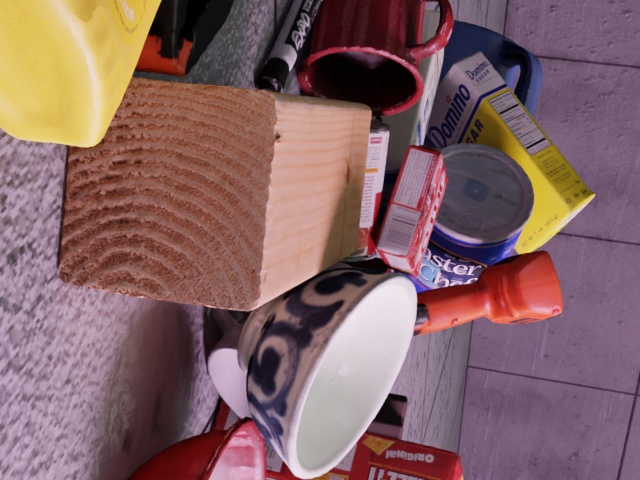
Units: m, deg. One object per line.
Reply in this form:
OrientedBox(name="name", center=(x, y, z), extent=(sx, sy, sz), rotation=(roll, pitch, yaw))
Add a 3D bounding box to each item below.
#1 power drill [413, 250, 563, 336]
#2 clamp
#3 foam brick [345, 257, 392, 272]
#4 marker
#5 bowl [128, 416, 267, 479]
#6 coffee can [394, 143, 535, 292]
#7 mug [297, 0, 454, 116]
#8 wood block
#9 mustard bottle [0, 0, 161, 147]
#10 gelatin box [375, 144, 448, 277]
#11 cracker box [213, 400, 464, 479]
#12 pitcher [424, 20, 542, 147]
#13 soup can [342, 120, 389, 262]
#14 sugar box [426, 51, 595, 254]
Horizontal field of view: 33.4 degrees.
OrientedBox(name="power drill", center=(0.089, 0.054, 0.838), extent=(0.185, 0.187, 0.057), rotation=(153, -75, -77))
OrientedBox(name="clamp", center=(-0.053, -0.174, 0.490), extent=(0.164, 0.036, 0.210), rotation=(76, 25, -59))
OrientedBox(name="foam brick", center=(0.037, 0.058, 1.021), extent=(0.051, 0.053, 0.078), rotation=(-47, 143, -69))
OrientedBox(name="marker", center=(-0.019, -0.136, 0.715), extent=(0.020, 0.020, 0.121), rotation=(85, 19, -48))
OrientedBox(name="bowl", center=(-0.077, 0.170, 0.570), extent=(0.162, 0.055, 0.162), rotation=(9, 90, -78))
OrientedBox(name="coffee can", center=(0.128, -0.006, 0.976), extent=(0.140, 0.103, 0.102), rotation=(100, 6, -58))
OrientedBox(name="mug", center=(0.044, -0.151, 0.782), extent=(0.093, 0.117, 0.081), rotation=(33, 56, -45))
OrientedBox(name="wood block", center=(-0.039, -0.029, 0.529), extent=(0.206, 0.090, 0.091), rotation=(-22, 119, -76))
OrientedBox(name="mustard bottle", center=(-0.073, -0.132, 0.379), extent=(0.096, 0.058, 0.191), rotation=(77, 24, -53))
OrientedBox(name="gelatin box", center=(0.074, -0.022, 0.837), extent=(0.073, 0.030, 0.089), rotation=(52, 56, -73))
OrientedBox(name="cracker box", center=(0.020, 0.188, 0.771), extent=(0.213, 0.164, 0.072), rotation=(69, 34, -66))
OrientedBox(name="pitcher", center=(0.130, -0.101, 1.120), extent=(0.149, 0.145, 0.243), rotation=(119, -14, -84))
OrientedBox(name="soup can", center=(0.015, -0.041, 0.817), extent=(0.068, 0.068, 0.102), rotation=(-39, 136, -72))
OrientedBox(name="sugar box", center=(0.170, -0.080, 1.004), extent=(0.048, 0.176, 0.093), rotation=(-31, 167, -34))
